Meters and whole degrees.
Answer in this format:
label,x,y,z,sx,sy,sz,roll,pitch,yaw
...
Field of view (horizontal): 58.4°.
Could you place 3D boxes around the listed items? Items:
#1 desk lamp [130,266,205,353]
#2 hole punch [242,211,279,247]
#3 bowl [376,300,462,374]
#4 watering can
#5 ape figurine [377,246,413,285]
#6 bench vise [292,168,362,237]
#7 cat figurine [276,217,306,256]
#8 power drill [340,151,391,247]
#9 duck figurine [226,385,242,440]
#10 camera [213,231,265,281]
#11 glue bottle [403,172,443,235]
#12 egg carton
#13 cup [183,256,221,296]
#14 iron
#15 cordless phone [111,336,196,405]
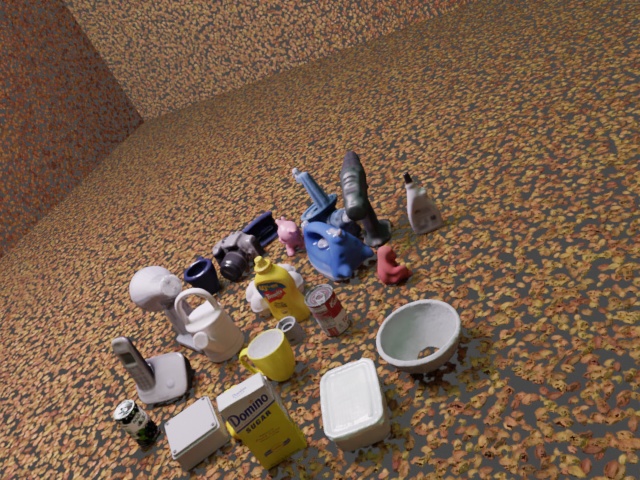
label,x,y,z,sx,sy,sz,roll,pitch,yaw
desk lamp,-0.373,0.166,1.478,0.202,0.214,0.118,7,46,46
hole punch,-0.189,-0.040,1.756,0.109,0.091,0.100,-38,31,-15
bowl,0.196,0.196,1.091,0.167,0.075,0.167,-21,31,14
watering can,-0.267,0.197,1.362,0.101,0.194,0.172,-36,31,-12
ape figurine,0.162,0.053,1.319,0.076,0.092,0.077,-24,30,8
bench vise,0.018,-0.103,1.548,0.206,0.220,0.122,1,42,41
cat figurine,-0.088,-0.023,1.618,0.067,0.118,0.127,-27,30,3
power drill,0.111,-0.096,1.471,0.075,0.209,0.229,-20,31,16
duck figurine,-0.167,0.344,1.164,0.077,0.086,0.104,-23,31,11
camera,-0.257,0.048,1.672,0.142,0.101,0.137,-11,35,28
glue bottle,0.239,-0.094,1.394,0.078,0.173,0.037,-22,31,13
egg carton,-0.115,0.127,1.464,0.150,0.069,0.107,-34,30,-7
cup,-0.329,0.108,1.648,0.091,0.095,0.117,-24,30,8
iron,0.013,0.005,1.467,0.119,0.142,0.257,-41,32,-20
cordless phone,-0.391,0.290,1.333,0.147,0.185,0.094,-19,32,17
